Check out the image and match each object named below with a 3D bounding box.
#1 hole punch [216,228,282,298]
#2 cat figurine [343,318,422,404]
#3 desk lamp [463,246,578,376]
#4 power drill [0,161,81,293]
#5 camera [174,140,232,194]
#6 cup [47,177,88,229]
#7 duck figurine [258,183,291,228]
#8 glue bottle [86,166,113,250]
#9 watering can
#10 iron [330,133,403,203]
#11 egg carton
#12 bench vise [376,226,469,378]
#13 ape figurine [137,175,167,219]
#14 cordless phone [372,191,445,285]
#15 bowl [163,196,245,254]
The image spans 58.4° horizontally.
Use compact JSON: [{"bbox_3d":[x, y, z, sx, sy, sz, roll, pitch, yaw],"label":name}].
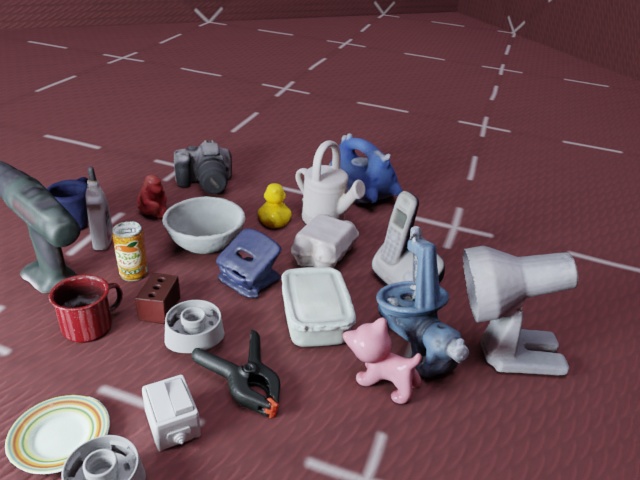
[{"bbox_3d":[-0.136,0.043,1.102,0.108,0.091,0.101,27,40,30],"label":"hole punch"},{"bbox_3d":[0.100,0.179,0.901,0.127,0.118,0.067,19,36,21],"label":"cat figurine"},{"bbox_3d":[0.324,0.109,0.946,0.203,0.214,0.118,4,34,-1],"label":"desk lamp"},{"bbox_3d":[-0.515,-0.017,1.041,0.228,0.208,0.076,25,39,28],"label":"power drill"},{"bbox_3d":[-0.283,-0.178,1.407,0.143,0.101,0.136,-5,35,-15],"label":"camera"},{"bbox_3d":[-0.527,-0.076,1.229,0.091,0.095,0.118,8,34,5],"label":"cup"},{"bbox_3d":[-0.103,-0.085,1.301,0.077,0.086,0.104,1,34,-6],"label":"duck figurine"},{"bbox_3d":[-0.450,-0.069,1.157,0.037,0.173,0.078,-4,34,-11],"label":"glue bottle"},{"bbox_3d":[0.021,-0.128,1.284,0.172,0.194,0.101,11,34,10],"label":"watering can"},{"bbox_3d":[0.099,-0.196,1.442,0.119,0.141,0.257,-16,39,-28],"label":"iron"},{"bbox_3d":[0.011,0.004,1.197,0.107,0.069,0.150,18,36,19],"label":"egg carton"},{"bbox_3d":[0.183,0.098,0.940,0.122,0.220,0.206,-25,44,-37],"label":"bench vise"},{"bbox_3d":[-0.376,-0.103,1.291,0.076,0.092,0.078,14,35,15],"label":"ape figurine"},{"bbox_3d":[0.177,0.010,1.102,0.094,0.185,0.147,-20,41,-32],"label":"cordless phone"},{"bbox_3d":[-0.239,-0.020,1.199,0.167,0.075,0.167,3,34,-2],"label":"bowl"}]
